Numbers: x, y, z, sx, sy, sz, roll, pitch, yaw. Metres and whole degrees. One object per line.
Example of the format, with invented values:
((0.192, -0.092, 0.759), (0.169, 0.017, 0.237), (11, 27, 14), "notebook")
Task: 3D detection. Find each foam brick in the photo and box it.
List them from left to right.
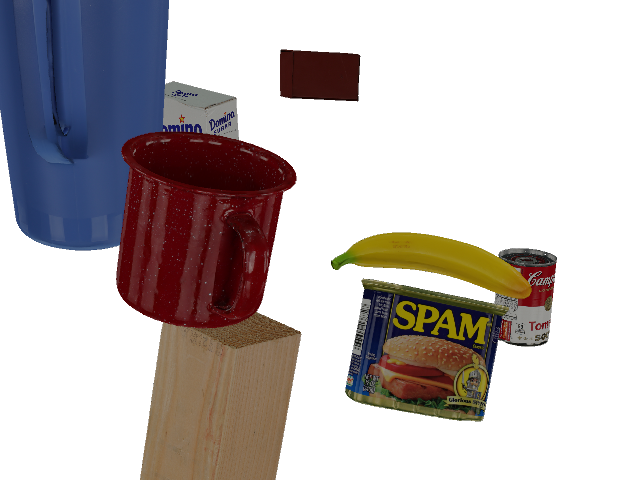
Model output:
((-0.001, -0.179, 1.161), (0.078, 0.051, 0.053), (0, 11, -17), "foam brick")

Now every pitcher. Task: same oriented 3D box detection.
((-0.174, -0.115, 0.763), (0.148, 0.243, 0.145), (-19, 34, -38), "pitcher")

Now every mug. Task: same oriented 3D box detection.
((-0.059, -0.001, 0.566), (0.093, 0.081, 0.117), (-4, 26, -33), "mug")

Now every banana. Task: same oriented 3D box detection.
((0.114, 0.023, 1.071), (0.198, 0.037, 0.069), (7, 44, 12), "banana")

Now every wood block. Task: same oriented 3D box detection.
((-0.093, 0.169, 0.949), (0.090, 0.206, 0.090), (20, 18, 34), "wood block")

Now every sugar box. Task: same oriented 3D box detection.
((-0.118, -0.055, 1.014), (0.093, 0.176, 0.048), (19, 34, 40), "sugar box")

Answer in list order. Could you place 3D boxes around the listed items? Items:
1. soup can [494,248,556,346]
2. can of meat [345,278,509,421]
((0.241, 0.067, 1.265), (0.068, 0.102, 0.068), (2, 15, -1), "soup can")
((0.072, 0.077, 0.744), (0.102, 0.084, 0.057), (12, -3, -13), "can of meat")
